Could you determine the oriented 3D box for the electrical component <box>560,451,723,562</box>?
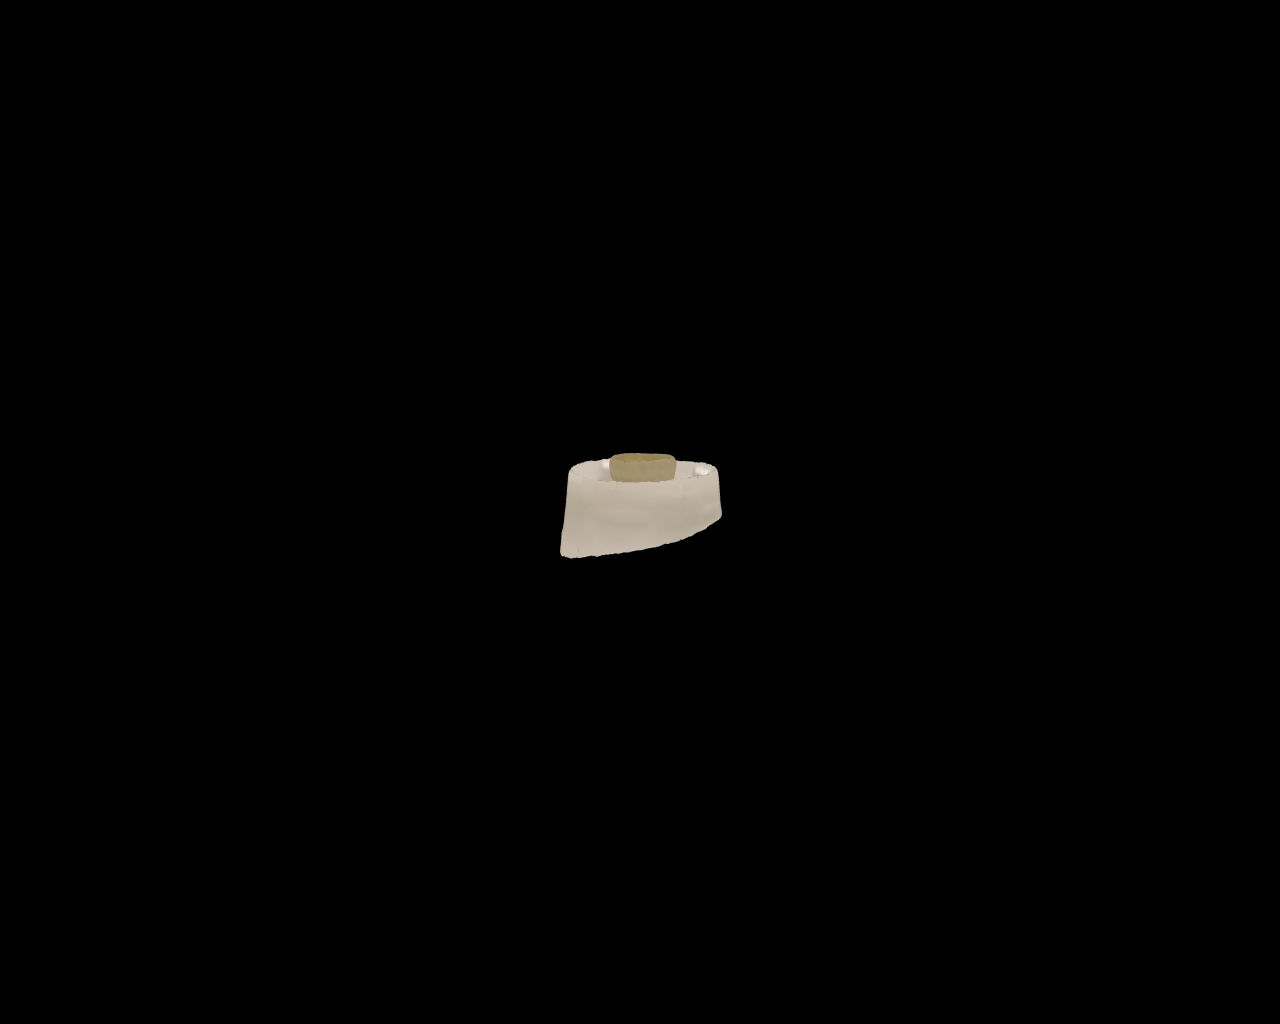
[{"bbox_3d":[0.001,-0.003,0.650,0.099,0.064,0.099,0,12,0],"label":"electrical component"}]
